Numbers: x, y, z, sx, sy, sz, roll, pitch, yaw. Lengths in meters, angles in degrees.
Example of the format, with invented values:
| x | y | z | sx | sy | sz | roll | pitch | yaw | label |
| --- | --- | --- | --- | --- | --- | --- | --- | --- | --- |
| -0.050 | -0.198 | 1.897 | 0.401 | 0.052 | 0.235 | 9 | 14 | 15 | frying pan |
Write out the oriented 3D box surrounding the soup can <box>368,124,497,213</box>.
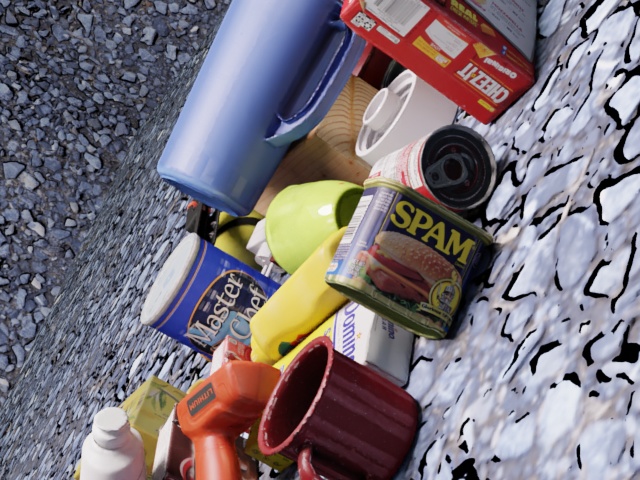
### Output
| x | y | z | sx | sy | sz | roll | pitch | yaw | label |
| --- | --- | --- | --- | --- | --- | --- | --- | --- | --- |
| 0.089 | -0.050 | 0.871 | 0.068 | 0.068 | 0.102 | -64 | 16 | -18 | soup can |

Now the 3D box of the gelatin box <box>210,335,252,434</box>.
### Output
| x | y | z | sx | sy | sz | roll | pitch | yaw | label |
| --- | --- | --- | --- | --- | --- | --- | --- | --- | --- |
| -0.066 | 0.138 | 0.989 | 0.030 | 0.073 | 0.089 | -51 | 18 | 27 | gelatin box |

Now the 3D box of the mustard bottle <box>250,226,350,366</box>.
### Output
| x | y | z | sx | sy | sz | roll | pitch | yaw | label |
| --- | --- | --- | --- | --- | --- | --- | --- | --- | --- |
| -0.008 | 0.060 | 0.937 | 0.096 | 0.058 | 0.192 | -16 | -21 | -44 | mustard bottle |

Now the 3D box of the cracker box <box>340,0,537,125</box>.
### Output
| x | y | z | sx | sy | sz | roll | pitch | yaw | label |
| --- | --- | --- | --- | --- | --- | --- | --- | --- | --- |
| 0.111 | -0.224 | 0.944 | 0.072 | 0.164 | 0.213 | -43 | 23 | 38 | cracker box |

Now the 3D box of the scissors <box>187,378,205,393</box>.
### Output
| x | y | z | sx | sy | sz | roll | pitch | yaw | label |
| --- | --- | --- | --- | --- | --- | --- | --- | --- | --- |
| -0.125 | 0.193 | 1.170 | 0.096 | 0.016 | 0.202 | -64 | 17 | -11 | scissors |

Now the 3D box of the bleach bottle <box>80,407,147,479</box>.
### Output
| x | y | z | sx | sy | sz | roll | pitch | yaw | label |
| --- | --- | --- | --- | --- | --- | --- | --- | --- | --- |
| -0.177 | 0.245 | 0.934 | 0.102 | 0.068 | 0.251 | -93 | 7 | -58 | bleach bottle |

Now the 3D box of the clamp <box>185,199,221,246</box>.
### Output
| x | y | z | sx | sy | sz | roll | pitch | yaw | label |
| --- | --- | --- | --- | --- | --- | --- | --- | --- | --- |
| -0.130 | -0.044 | 1.275 | 0.164 | 0.036 | 0.210 | -69 | 13 | -20 | clamp |

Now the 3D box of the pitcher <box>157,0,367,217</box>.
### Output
| x | y | z | sx | sy | sz | roll | pitch | yaw | label |
| --- | --- | --- | --- | --- | --- | --- | --- | --- | --- |
| -0.061 | -0.148 | 1.092 | 0.243 | 0.145 | 0.149 | -64 | 4 | -6 | pitcher |

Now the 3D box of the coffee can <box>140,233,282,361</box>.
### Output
| x | y | z | sx | sy | sz | roll | pitch | yaw | label |
| --- | --- | --- | --- | --- | --- | --- | --- | --- | --- |
| -0.093 | 0.071 | 1.065 | 0.103 | 0.140 | 0.103 | -52 | 17 | 23 | coffee can |

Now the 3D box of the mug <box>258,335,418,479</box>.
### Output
| x | y | z | sx | sy | sz | roll | pitch | yaw | label |
| --- | --- | --- | --- | --- | --- | --- | --- | --- | --- |
| 0.014 | 0.134 | 0.743 | 0.093 | 0.081 | 0.117 | -49 | 18 | 30 | mug |

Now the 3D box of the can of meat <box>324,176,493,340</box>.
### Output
| x | y | z | sx | sy | sz | roll | pitch | yaw | label |
| --- | --- | --- | --- | --- | --- | --- | --- | --- | --- |
| 0.063 | 0.015 | 0.777 | 0.084 | 0.102 | 0.058 | -64 | 18 | -11 | can of meat |

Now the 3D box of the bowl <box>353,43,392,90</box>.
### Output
| x | y | z | sx | sy | sz | roll | pitch | yaw | label |
| --- | --- | --- | --- | --- | --- | --- | --- | --- | --- |
| 0.044 | -0.181 | 1.258 | 0.162 | 0.055 | 0.162 | -52 | 18 | 23 | bowl |

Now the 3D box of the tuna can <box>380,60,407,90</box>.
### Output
| x | y | z | sx | sy | sz | roll | pitch | yaw | label |
| --- | --- | --- | --- | --- | --- | --- | --- | --- | --- |
| 0.102 | -0.184 | 1.129 | 0.086 | 0.033 | 0.086 | -52 | 17 | 23 | tuna can |

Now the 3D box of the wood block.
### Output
| x | y | z | sx | sy | sz | roll | pitch | yaw | label |
| --- | --- | --- | --- | --- | --- | --- | --- | --- | --- |
| -0.001 | -0.091 | 1.174 | 0.206 | 0.090 | 0.090 | -31 | 31 | 59 | wood block |

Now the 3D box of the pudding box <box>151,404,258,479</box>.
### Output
| x | y | z | sx | sy | sz | roll | pitch | yaw | label |
| --- | --- | --- | --- | --- | --- | --- | --- | --- | --- |
| -0.101 | 0.205 | 0.945 | 0.039 | 0.090 | 0.113 | -55 | 16 | 16 | pudding box |

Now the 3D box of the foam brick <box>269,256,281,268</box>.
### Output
| x | y | z | sx | sy | sz | roll | pitch | yaw | label |
| --- | --- | --- | --- | --- | --- | --- | --- | --- | --- |
| -0.007 | 0.001 | 1.098 | 0.078 | 0.051 | 0.053 | -62 | 15 | -9 | foam brick |

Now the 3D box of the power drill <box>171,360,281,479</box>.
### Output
| x | y | z | sx | sy | sz | roll | pitch | yaw | label |
| --- | --- | --- | --- | --- | --- | --- | --- | --- | --- |
| -0.059 | 0.191 | 0.815 | 0.185 | 0.057 | 0.187 | -41 | 43 | 43 | power drill |

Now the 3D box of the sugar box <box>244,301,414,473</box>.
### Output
| x | y | z | sx | sy | sz | roll | pitch | yaw | label |
| --- | --- | --- | --- | --- | --- | --- | --- | --- | --- |
| 0.008 | 0.111 | 0.868 | 0.176 | 0.048 | 0.093 | -47 | 20 | 41 | sugar box |
